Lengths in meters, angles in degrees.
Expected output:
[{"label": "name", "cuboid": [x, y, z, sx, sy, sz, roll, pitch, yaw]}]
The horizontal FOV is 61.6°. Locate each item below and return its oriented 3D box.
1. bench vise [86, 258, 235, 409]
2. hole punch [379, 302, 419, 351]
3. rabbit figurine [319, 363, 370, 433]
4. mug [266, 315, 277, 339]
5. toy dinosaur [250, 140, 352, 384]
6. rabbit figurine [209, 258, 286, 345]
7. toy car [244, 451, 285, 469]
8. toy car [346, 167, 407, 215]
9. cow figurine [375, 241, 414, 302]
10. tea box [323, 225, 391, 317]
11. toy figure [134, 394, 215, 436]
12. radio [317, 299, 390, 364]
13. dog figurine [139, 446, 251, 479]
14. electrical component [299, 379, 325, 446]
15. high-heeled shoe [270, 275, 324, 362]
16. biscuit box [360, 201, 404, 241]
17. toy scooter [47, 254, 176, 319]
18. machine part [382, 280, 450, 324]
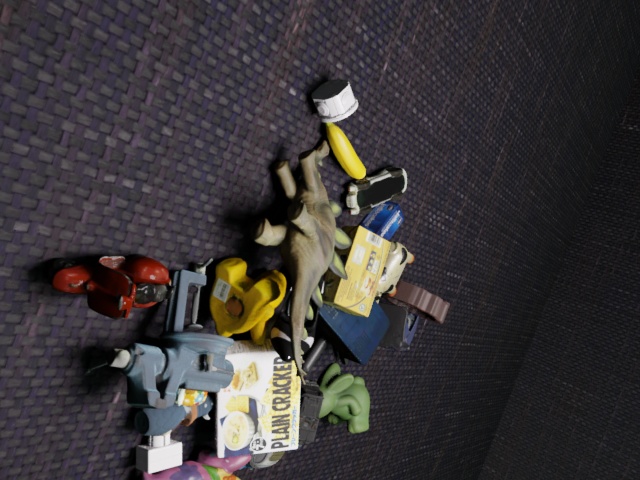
[{"label": "bench vise", "cuboid": [-0.229, 0.147, 0.864, 0.223, 0.129, 0.240, 18, 66, -34]}, {"label": "hole punch", "cuboid": [0.191, 0.229, 1.416, 0.092, 0.142, 0.115, 23, 78, -57]}, {"label": "rabbit figurine", "cuboid": [0.041, 0.395, 1.324, 0.170, 0.121, 0.159, 12, 95, -38]}, {"label": "mug", "cuboid": [-0.088, 0.201, 1.102, 0.107, 0.081, 0.109, 18, 97, -41]}, {"label": "toy dinosaur", "cuboid": [-0.021, 0.006, 0.954, 0.198, 0.105, 0.471, 47, 44, -40]}, {"label": "rabbit figurine", "cuboid": [-0.116, 0.113, 0.994, 0.173, 0.122, 0.162, -27, 132, -65]}, {"label": "toy car", "cuboid": [-0.121, 0.425, 1.146, 0.109, 0.103, 0.161, 26, 85, -52]}, {"label": "toy car", "cuboid": [0.129, -0.114, 1.224, 0.202, 0.056, 0.073, -24, 119, -39]}, {"label": "cow figurine", "cuboid": [0.150, 0.091, 1.329, 0.195, 0.086, 0.127, -59, 148, -8]}, {"label": "tea box", "cuboid": [0.072, 0.065, 1.122, 0.098, 0.068, 0.169, 28, 75, -29]}, {"label": "toy figure", "cuboid": [-0.255, 0.304, 0.959, 0.154, 0.058, 0.064, 2, 111, -56]}, {"label": "radio", "cuboid": [0.057, 0.162, 1.210, 0.131, 0.073, 0.229, -51, 124, -23]}, {"label": "dog figurine", "cuboid": [-0.219, 0.467, 0.989, 0.219, 0.192, 0.108, 0, 113, -37]}, {"label": "electrical component", "cuboid": [-0.040, 0.391, 1.213, 0.058, 0.115, 0.134, 15, 91, -11]}, {"label": "high-heeled shoe", "cuboid": [-0.029, 0.117, 1.025, 0.249, 0.086, 0.145, -89, -158, -68]}, {"label": "biscuit box", "cuboid": [0.118, -0.005, 1.260, 0.202, 0.059, 0.062, -52, 140, -21]}, {"label": "toy scooter", "cuboid": [-0.272, 0.066, 0.755, 0.184, 0.135, 0.075, 7, 100, -53]}, {"label": "machine part", "cuboid": [0.252, 0.160, 1.421, 0.179, 0.180, 0.056, 38, 74, -52]}]
